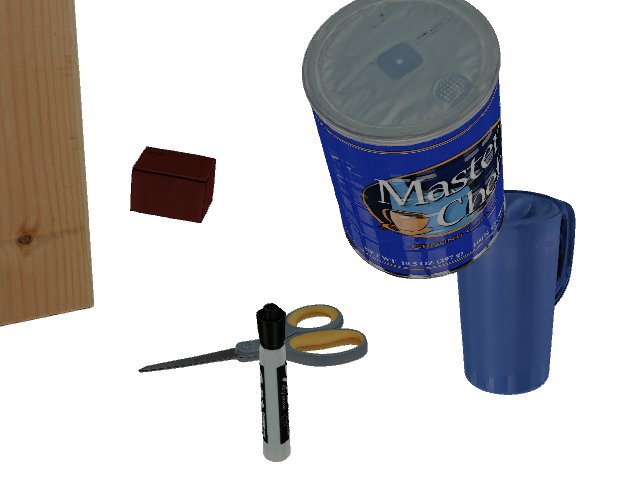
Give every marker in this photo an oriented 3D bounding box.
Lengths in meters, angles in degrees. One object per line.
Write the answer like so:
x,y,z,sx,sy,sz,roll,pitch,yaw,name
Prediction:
-0.030,0.094,0.699,0.020,0.121,0.020,0,31,0,marker

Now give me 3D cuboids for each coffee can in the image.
0.052,-0.057,0.605,0.103,0.102,0.140,0,-32,11,coffee can

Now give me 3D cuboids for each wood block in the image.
-0.190,-0.063,0.606,0.090,0.206,0.090,-11,27,-27,wood block

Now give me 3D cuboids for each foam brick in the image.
-0.151,-0.058,1.097,0.078,0.051,0.053,10,31,4,foam brick

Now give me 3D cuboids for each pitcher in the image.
0.243,0.062,1.342,0.149,0.243,0.145,1,21,13,pitcher

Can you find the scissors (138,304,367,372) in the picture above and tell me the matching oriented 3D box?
-0.059,0.089,0.966,0.201,0.016,0.096,-1,28,-1,scissors
